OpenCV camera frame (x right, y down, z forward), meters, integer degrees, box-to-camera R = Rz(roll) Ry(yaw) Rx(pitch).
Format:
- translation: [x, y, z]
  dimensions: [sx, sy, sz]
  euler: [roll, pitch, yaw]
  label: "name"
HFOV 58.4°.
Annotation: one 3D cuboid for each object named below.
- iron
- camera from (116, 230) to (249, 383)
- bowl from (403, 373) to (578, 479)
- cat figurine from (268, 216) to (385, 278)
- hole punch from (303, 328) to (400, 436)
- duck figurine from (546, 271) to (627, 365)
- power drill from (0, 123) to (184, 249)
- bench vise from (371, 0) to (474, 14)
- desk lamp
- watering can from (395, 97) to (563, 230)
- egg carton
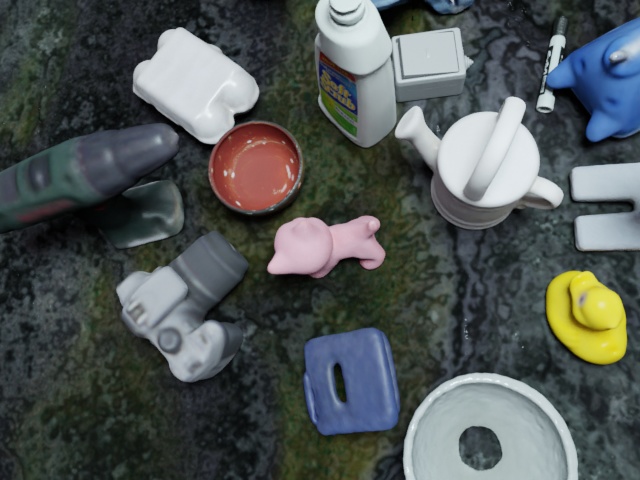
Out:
- translation: [0.384, -0.219, 0.608]
  dimensions: [0.258, 0.141, 0.118]
  euler: [-32, 77, 1]
  label: "iron"
- translation: [-0.139, 0.065, 0.642]
  dimensions: [0.137, 0.101, 0.143]
  euler: [-44, 77, -2]
  label: "camera"
- translation: [0.168, 0.221, 0.587]
  dimensions: [0.167, 0.075, 0.167]
  euler: [-1, 79, 7]
  label: "bowl"
- translation: [0.006, 0.002, 0.627]
  dimensions: [0.127, 0.118, 0.067]
  euler: [-14, 78, 5]
  label: "cat figurine"
- translation: [0.031, 0.153, 0.609]
  dimensions: [0.101, 0.091, 0.108]
  euler: [-12, 78, 5]
  label: "hole punch"
- translation: [0.285, 0.078, 0.593]
  dimensions: [0.077, 0.086, 0.104]
  euler: [-24, 77, 3]
  label: "duck figurine"
- translation: [-0.229, -0.052, 0.620]
  dimensions: [0.229, 0.208, 0.075]
  euler: [-15, 78, 4]
  label: "power drill"
- translation: [0.100, -0.337, 0.626]
  dimensions: [0.207, 0.220, 0.121]
  euler: [-24, 77, 2]
  label: "bench vise"
- translation: [0.373, -0.051, 0.541]
  dimensions: [0.203, 0.213, 0.118]
  euler: [-3, 79, 7]
  label: "desk lamp"
- translation: [0.161, -0.079, 0.583]
  dimensions: [0.172, 0.194, 0.101]
  euler: [5, 80, 8]
  label: "watering can"
- translation: [-0.153, -0.190, 0.708]
  dimensions: [0.150, 0.069, 0.107]
  euler: [35, 86, 12]
  label: "egg carton"
